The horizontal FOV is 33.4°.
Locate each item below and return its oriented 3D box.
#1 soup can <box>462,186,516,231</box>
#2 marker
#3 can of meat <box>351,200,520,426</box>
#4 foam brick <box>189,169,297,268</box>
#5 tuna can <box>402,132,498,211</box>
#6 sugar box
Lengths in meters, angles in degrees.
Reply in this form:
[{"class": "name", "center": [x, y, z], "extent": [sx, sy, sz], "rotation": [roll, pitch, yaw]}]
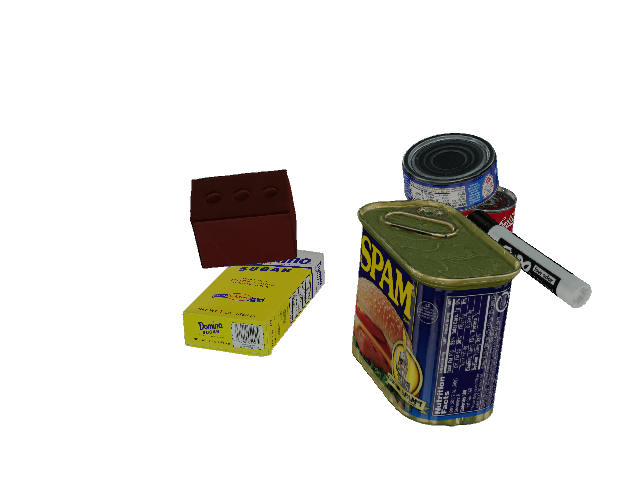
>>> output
[{"class": "soup can", "center": [0.183, -0.004, 1.210], "extent": [0.068, 0.102, 0.068], "rotation": [1, 28, -1]}, {"class": "marker", "center": [0.144, 0.010, 0.759], "extent": [0.020, 0.020, 0.121], "rotation": [0, 27, -35]}, {"class": "can of meat", "center": [0.055, 0.036, 0.551], "extent": [0.057, 0.084, 0.102], "rotation": [-4, 24, -19]}, {"class": "foam brick", "center": [-0.059, -0.017, 0.833], "extent": [0.078, 0.051, 0.053], "rotation": [-6, 41, 1]}, {"class": "tuna can", "center": [0.117, -0.062, 0.962], "extent": [0.086, 0.034, 0.086], "rotation": [-7, 36, 5]}, {"class": "sugar box", "center": [-0.066, 0.059, 1.125], "extent": [0.093, 0.048, 0.176], "rotation": [6, 27, 17]}]
